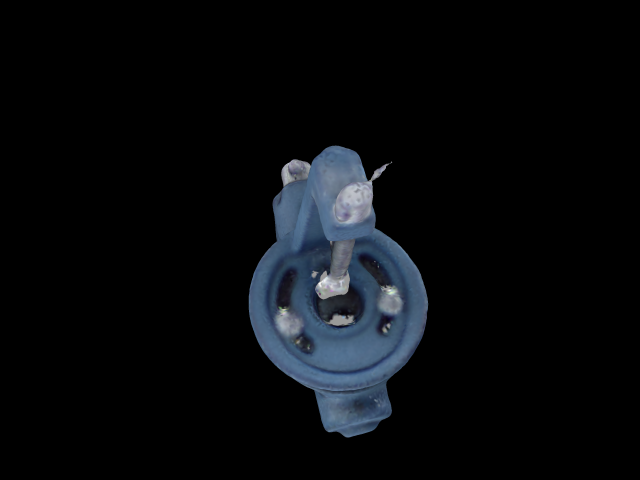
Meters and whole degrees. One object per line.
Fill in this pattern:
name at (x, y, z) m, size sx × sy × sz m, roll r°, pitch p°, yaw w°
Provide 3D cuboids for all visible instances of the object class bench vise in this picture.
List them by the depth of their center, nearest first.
bench vise at (-0.007, 0.006, 0.396) m, size 0.122 × 0.220 × 0.207 m, roll -25°, pitch 54°, yaw -20°
